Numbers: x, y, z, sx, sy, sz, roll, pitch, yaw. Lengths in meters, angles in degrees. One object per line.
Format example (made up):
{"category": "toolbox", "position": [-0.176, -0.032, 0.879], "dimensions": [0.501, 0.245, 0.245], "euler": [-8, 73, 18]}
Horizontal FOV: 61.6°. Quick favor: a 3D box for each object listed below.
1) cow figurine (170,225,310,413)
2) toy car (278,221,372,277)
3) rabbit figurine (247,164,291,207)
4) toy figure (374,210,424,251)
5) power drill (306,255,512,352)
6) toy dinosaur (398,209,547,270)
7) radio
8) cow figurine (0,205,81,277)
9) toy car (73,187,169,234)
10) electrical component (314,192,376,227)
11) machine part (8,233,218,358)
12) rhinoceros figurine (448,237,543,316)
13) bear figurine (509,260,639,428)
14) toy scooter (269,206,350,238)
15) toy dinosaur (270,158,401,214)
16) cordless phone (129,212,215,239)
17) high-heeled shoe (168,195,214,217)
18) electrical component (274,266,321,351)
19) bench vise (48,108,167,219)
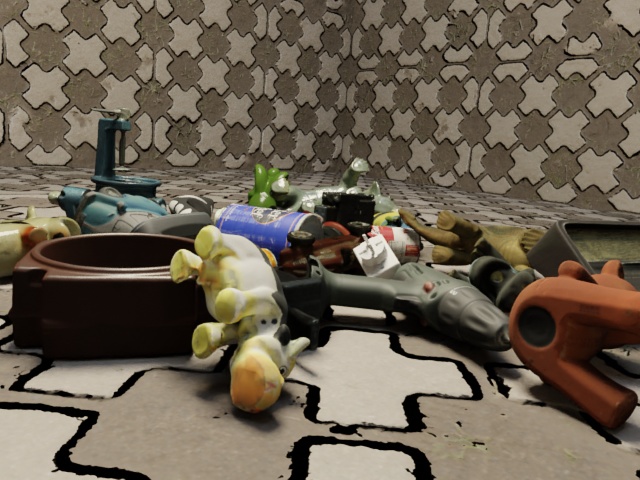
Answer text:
{"category": "cow figurine", "position": [-0.060, 0.069, 0.467], "dimensions": [0.098, 0.068, 0.167], "euler": [15, 39, -49]}
{"category": "toy car", "position": [0.017, 0.025, 0.780], "dimensions": [0.053, 0.089, 0.202], "euler": [18, 17, 36]}
{"category": "rabbit figurine", "position": [-0.117, -0.093, 1.270], "dimensions": [0.121, 0.159, 0.170], "euler": [15, 26, 2]}
{"category": "toy figure", "position": [0.150, -0.017, 1.092], "dimensions": [0.089, 0.082, 0.180], "euler": [5, 13, -7]}
{"category": "power drill", "position": [0.085, 0.067, 0.615], "dimensions": [0.207, 0.086, 0.232], "euler": [-1, 10, -6]}
{"category": "toy dinosaur", "position": [0.344, 0.028, 0.867], "dimensions": [0.472, 0.105, 0.198], "euler": [22, 14, 25]}
{"category": "radio", "position": [0.403, 0.046, 0.713], "dimensions": [0.229, 0.073, 0.131], "euler": [0, 52, -23]}
{"category": "cow figurine", "position": [-0.420, 0.008, 0.725], "dimensions": [0.127, 0.085, 0.195], "euler": [14, 19, 37]}
{"category": "toy car", "position": [-0.305, -0.012, 0.864], "dimensions": [0.103, 0.109, 0.161], "euler": [39, 16, 31]}
{"category": "electrical component", "position": [0.046, -0.037, 1.059], "dimensions": [0.134, 0.114, 0.058], "euler": [-5, 10, -40]}
{"category": "machine part", "position": [-0.207, 0.049, 0.577], "dimensions": [0.201, 0.087, 0.201], "euler": [3, 10, -16]}
{"category": "rhinoceros figurine", "position": [0.226, 0.059, 0.691], "dimensions": [0.112, 0.073, 0.190], "euler": [43, 3, 8]}
{"category": "bear figurine", "position": [0.275, 0.085, 0.515], "dimensions": [0.196, 0.120, 0.132], "euler": [3, 13, -37]}
{"category": "toy scooter", "position": [-0.002, -0.003, 0.937], "dimensions": [0.184, 0.075, 0.135], "euler": [28, 1, 27]}
{"category": "toy dinosaur", "position": [0.000, -0.071, 1.216], "dimensions": [0.405, 0.131, 0.192], "euler": [-9, -28, -8]}
{"category": "cordless phone", "position": [-0.253, 0.017, 0.775], "dimensions": [0.184, 0.088, 0.146], "euler": [-8, 3, 31]}
{"category": "high-heeled shoe", "position": [-0.220, -0.046, 1.024], "dimensions": [0.145, 0.086, 0.249], "euler": [-13, 22, 22]}
{"category": "electrical component", "position": [-0.027, 0.073, 0.546], "dimensions": [0.048, 0.074, 0.119], "euler": [-5, 10, -39]}
{"category": "bench vise", "position": [-0.382, -0.118, 0.973], "dimensions": [0.224, 0.240, 0.129], "euler": [10, 11, 18]}
